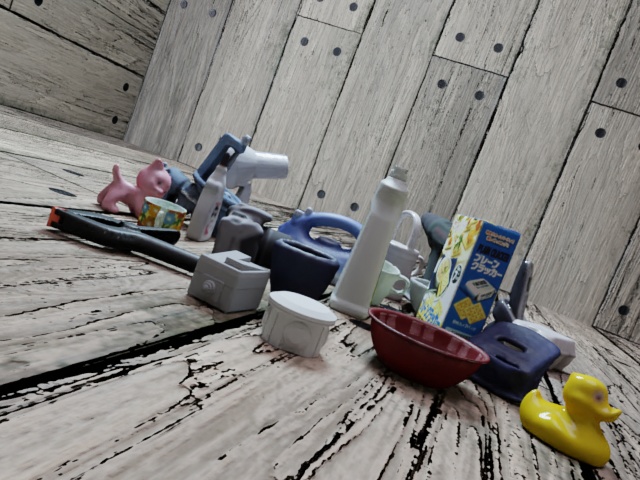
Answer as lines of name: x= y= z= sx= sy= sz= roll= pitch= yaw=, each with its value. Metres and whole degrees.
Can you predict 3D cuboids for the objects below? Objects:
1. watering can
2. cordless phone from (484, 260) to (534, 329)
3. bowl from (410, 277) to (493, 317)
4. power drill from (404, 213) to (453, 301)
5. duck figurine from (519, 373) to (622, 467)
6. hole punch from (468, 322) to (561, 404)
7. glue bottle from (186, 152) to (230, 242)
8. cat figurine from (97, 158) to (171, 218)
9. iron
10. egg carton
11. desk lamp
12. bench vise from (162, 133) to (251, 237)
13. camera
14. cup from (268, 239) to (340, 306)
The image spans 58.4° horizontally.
watering can: x=0.162 y=0.025 z=1.260 sx=0.100 sy=0.194 sz=0.174 roll=25 pitch=7 yaw=40
cordless phone: x=0.454 y=0.138 z=1.291 sx=0.093 sy=0.185 sz=0.148 roll=23 pitch=6 yaw=27
bowl: x=0.240 y=0.135 z=1.103 sx=0.167 sy=0.075 sz=0.167 roll=21 pitch=5 yaw=-2
power drill: x=0.264 y=0.049 z=1.337 sx=0.076 sy=0.208 sz=0.229 roll=19 pitch=6 yaw=-22
duck figurine: x=0.286 y=0.192 z=0.648 sx=0.104 sy=0.086 sz=0.078 roll=25 pitch=7 yaw=37
hole punch: x=0.265 y=0.166 z=0.799 sx=0.108 sy=0.091 sz=0.101 roll=26 pitch=7 yaw=43
glue bottle: x=-0.202 y=-0.083 z=1.074 sx=0.037 sy=0.173 sz=0.078 roll=21 pitch=5 yaw=0
cat figurine: x=-0.333 y=-0.102 z=1.063 sx=0.128 sy=0.118 sz=0.067 roll=16 pitch=7 yaw=-43
iron: x=0.011 y=0.004 z=1.180 sx=0.258 sy=0.141 sz=0.118 roll=21 pitch=5 yaw=1
egg carton: x=0.430 y=0.208 z=1.125 sx=0.151 sy=0.069 sz=0.107 roll=16 pitch=7 yaw=-44
desk lamp: x=-0.171 y=-0.122 z=1.360 sx=0.204 sy=0.213 sz=0.117 roll=19 pitch=6 yaw=-21
bench vise: x=-0.238 y=-0.132 z=1.174 sx=0.207 sy=0.220 sz=0.121 roll=20 pitch=5 yaw=-8
camera: x=-0.107 y=0.000 z=0.992 sx=0.137 sy=0.101 sz=0.143 roll=20 pitch=5 yaw=-5
cup: x=-0.032 y=0.054 z=0.769 sx=0.092 sy=0.095 sz=0.117 roll=20 pitch=5 yaw=-5
